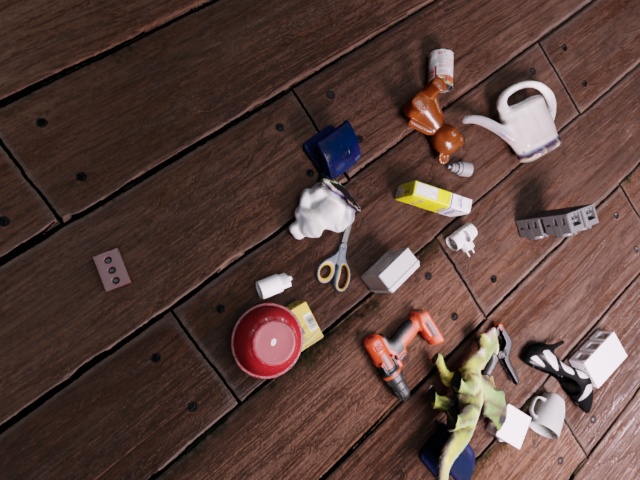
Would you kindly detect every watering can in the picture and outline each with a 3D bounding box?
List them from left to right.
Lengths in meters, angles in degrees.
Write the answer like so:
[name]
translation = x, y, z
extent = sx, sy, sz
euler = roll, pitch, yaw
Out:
[watering can]
translation = 0.557, -0.320, 1.457
extent = 0.351, 0.103, 0.223
euler = -28, 95, -22

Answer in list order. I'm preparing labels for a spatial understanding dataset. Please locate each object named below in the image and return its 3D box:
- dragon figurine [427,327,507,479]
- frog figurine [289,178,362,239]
[dragon figurine]
translation = 0.386, 0.416, 1.272
extent = 0.241, 0.121, 0.416
euler = 18, 72, -27
[frog figurine]
translation = 0.004, -0.062, 1.227
extent = 0.136, 0.125, 0.158
euler = 36, 109, -24
